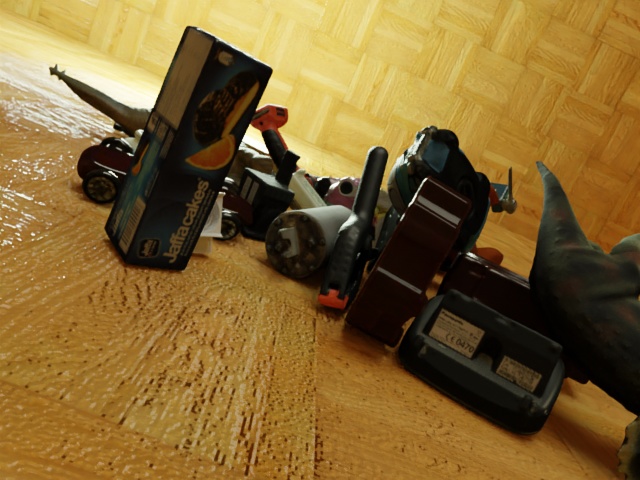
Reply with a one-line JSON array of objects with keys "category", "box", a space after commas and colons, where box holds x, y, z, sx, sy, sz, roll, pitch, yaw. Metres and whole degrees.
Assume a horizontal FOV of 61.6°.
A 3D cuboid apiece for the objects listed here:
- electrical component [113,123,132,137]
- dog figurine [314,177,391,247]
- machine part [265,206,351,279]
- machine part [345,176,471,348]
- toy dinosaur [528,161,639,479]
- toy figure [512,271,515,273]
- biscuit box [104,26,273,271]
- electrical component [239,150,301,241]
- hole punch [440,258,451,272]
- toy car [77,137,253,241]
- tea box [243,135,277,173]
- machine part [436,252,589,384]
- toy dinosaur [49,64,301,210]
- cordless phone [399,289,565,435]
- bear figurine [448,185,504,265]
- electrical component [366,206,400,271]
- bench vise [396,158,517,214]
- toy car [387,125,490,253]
[{"category": "electrical component", "box": [-0.311, -0.198, 0.970, 0.102, 0.045, 0.078, 22, 12, -10]}, {"category": "dog figurine", "box": [0.073, -0.053, 0.951, 0.192, 0.108, 0.219, 23, 10, 0]}, {"category": "machine part", "box": [-0.001, -0.002, 0.674, 0.079, 0.079, 0.243, 27, 12, 14]}, {"category": "machine part", "box": [0.089, 0.020, 0.540, 0.056, 0.179, 0.179, 29, 13, 6]}, {"category": "toy dinosaur", "box": [0.282, 0.075, 0.516, 0.192, 0.131, 0.405, -7, 49, -36]}, {"category": "toy figure", "box": [0.332, 0.092, 0.934, 0.057, 0.064, 0.154, 65, 20, -4]}, {"category": "biscuit box", "box": [-0.117, -0.073, 0.466, 0.062, 0.202, 0.059, 13, 20, -44]}, {"category": "electrical component", "box": [-0.070, -0.064, 0.704, 0.047, 0.119, 0.075, 14, 19, -38]}, {"category": "hole punch", "box": [0.219, 0.014, 1.024, 0.142, 0.092, 0.116, 32, 40, 22]}, {"category": "toy car", "box": [-0.175, -0.054, 0.622, 0.202, 0.053, 0.089, 20, 29, -24]}, {"category": "tea box", "box": [-0.165, -0.179, 1.104, 0.170, 0.068, 0.098, 29, 14, 17]}, {"category": "machine part", "box": [0.257, 0.090, 0.702, 0.202, 0.087, 0.201, 28, 6, 12]}, {"category": "toy dinosaur", "box": [-0.221, -0.157, 0.858, 0.471, 0.105, 0.199, 30, 3, -15]}, {"category": "cordless phone", "box": [0.168, 0.115, 0.552, 0.147, 0.088, 0.184, 28, 2, 19]}, {"category": "bear figurine", "box": [0.246, 0.006, 0.857, 0.195, 0.132, 0.120, 50, 6, -17]}, {"category": "electrical component", "box": [0.119, -0.005, 0.775, 0.058, 0.134, 0.115, 27, 56, -2]}, {"category": "bench vise", "box": [0.241, -0.089, 0.976, 0.241, 0.128, 0.224, 10, 41, 36]}, {"category": "toy car", "box": [0.136, -0.059, 0.666, 0.103, 0.109, 0.161, -1, -37, 47]}]
